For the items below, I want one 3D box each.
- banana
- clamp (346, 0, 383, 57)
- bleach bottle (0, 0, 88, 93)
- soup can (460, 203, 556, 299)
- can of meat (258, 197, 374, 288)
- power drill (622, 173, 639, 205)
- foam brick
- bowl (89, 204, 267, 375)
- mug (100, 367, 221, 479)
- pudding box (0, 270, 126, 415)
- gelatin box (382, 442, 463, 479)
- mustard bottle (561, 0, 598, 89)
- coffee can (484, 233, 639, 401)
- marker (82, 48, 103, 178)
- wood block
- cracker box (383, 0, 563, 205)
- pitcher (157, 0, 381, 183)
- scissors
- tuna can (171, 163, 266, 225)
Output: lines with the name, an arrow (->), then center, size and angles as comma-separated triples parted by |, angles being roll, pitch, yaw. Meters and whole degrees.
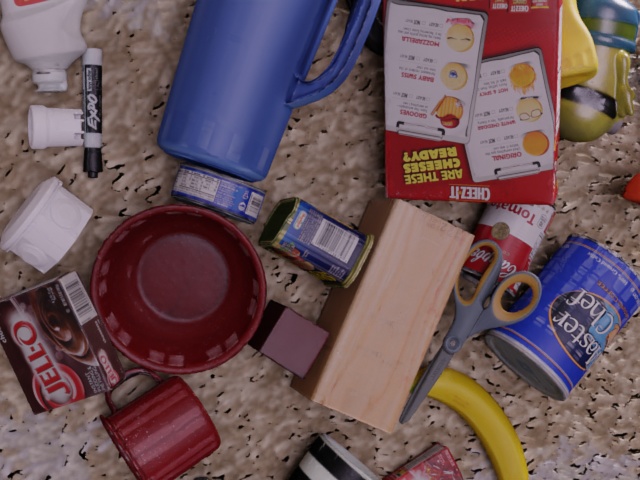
banana -> 0.159, 0.191, 1.103 | 0.197, 0.037, 0.069 | 43, 84, -12
clamp -> 0.101, -0.215, 1.079 | 0.171, 0.039, 0.120 | 44, 74, -19
bleach bottle -> -0.243, -0.261, 0.971 | 0.102, 0.068, 0.251 | -3, 94, -11
soup can -> 0.190, 0.000, 1.091 | 0.068, 0.069, 0.102 | 29, 84, -14
can of meat -> -0.007, 0.001, 1.021 | 0.084, 0.102, 0.057 | 29, 82, -12
power drill -> 0.368, -0.125, 1.103 | 0.184, 0.057, 0.188 | 12, 94, -53
foam brick -> -0.032, 0.094, 1.027 | 0.053, 0.078, 0.051 | 34, 84, -13
bowl -> -0.130, 0.041, 0.999 | 0.162, 0.055, 0.162 | 0, 102, -2
mug -> -0.153, 0.171, 0.996 | 0.081, 0.093, 0.117 | -32, 72, -18
pudding box -> -0.240, 0.094, 0.970 | 0.090, 0.039, 0.113 | -20, 96, 22
gelatin box -> 0.117, 0.266, 1.095 | 0.073, 0.030, 0.089 | -30, 98, -12
mustard bottle -> 0.212, -0.245, 1.069 | 0.096, 0.058, 0.191 | -13, 80, 16
coffee can -> 0.252, 0.079, 1.091 | 0.102, 0.103, 0.140 | 44, 80, -12
marker -> -0.214, -0.119, 1.004 | 0.020, 0.020, 0.121 | -1, 91, -15
wood block -> 0.059, 0.071, 1.045 | 0.090, 0.091, 0.206 | 25, 85, -14
cracker box -> 0.145, -0.147, 1.014 | 0.164, 0.072, 0.214 | 3, 110, 17
pitcher -> -0.054, -0.178, 0.986 | 0.144, 0.149, 0.243 | 19, 89, -26
scissors -> 0.152, 0.100, 1.049 | 0.096, 0.016, 0.202 | 17, 96, 5
tuna can -> -0.096, -0.043, 1.003 | 0.086, 0.086, 0.034 | 19, 87, -15
